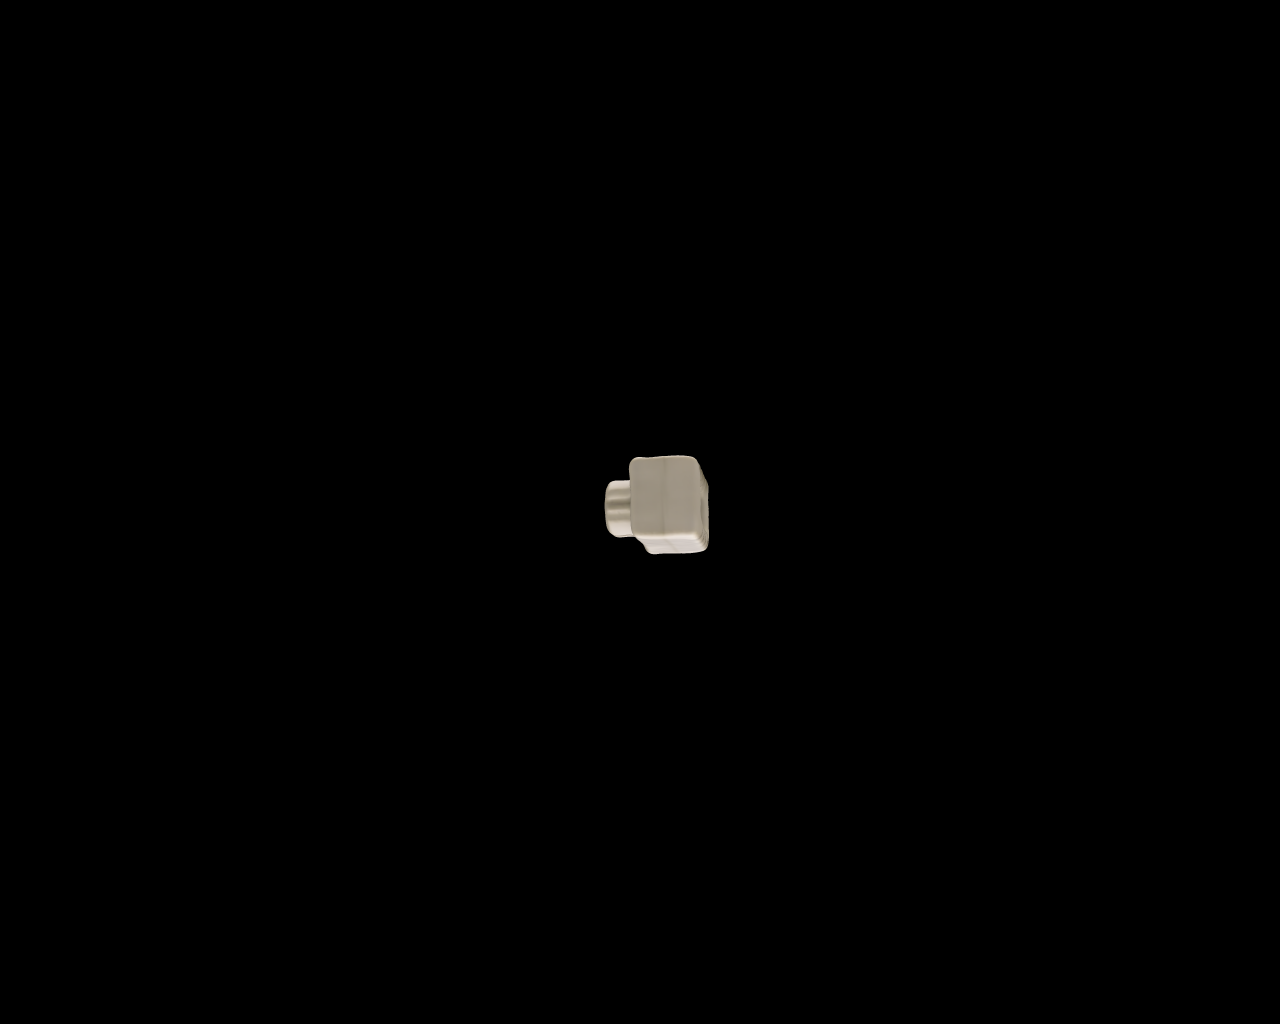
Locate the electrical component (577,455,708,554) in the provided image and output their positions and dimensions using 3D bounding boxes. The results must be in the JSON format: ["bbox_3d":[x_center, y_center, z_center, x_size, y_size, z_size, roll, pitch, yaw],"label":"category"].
[{"bbox_3d":[0.001,-0.003,0.650,0.076,0.047,0.083,-1,-9,7],"label":"electrical component"}]
